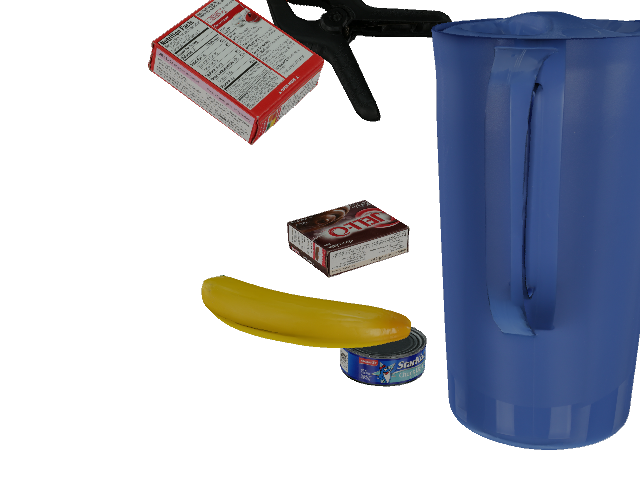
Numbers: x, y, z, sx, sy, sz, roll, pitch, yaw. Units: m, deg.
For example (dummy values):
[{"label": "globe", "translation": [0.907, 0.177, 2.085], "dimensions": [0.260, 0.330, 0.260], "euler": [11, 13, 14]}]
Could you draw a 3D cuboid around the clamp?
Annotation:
[{"label": "clamp", "translation": [0.027, -0.189, 0.931], "dimensions": [0.120, 0.171, 0.039], "euler": [-40, -21, -18]}]

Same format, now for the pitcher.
[{"label": "pitcher", "translation": [0.125, -0.005, 0.609], "dimensions": [0.149, 0.243, 0.145], "euler": [-8, 17, -22]}]

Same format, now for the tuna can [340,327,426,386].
[{"label": "tuna can", "translation": [0.061, 0.112, 1.055], "dimensions": [0.086, 0.034, 0.086], "euler": [0, 19, 0]}]

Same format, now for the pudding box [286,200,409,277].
[{"label": "pudding box", "translation": [0.032, -0.004, 1.222], "dimensions": [0.113, 0.039, 0.090], "euler": [-19, 30, -26]}]

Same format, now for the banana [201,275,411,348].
[{"label": "banana", "translation": [-0.027, 0.053, 0.838], "dimensions": [0.198, 0.037, 0.069], "euler": [13, 29, 35]}]

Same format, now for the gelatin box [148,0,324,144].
[{"label": "gelatin box", "translation": [-0.055, -0.113, 0.691], "dimensions": [0.089, 0.073, 0.030], "euler": [36, -35, 11]}]
